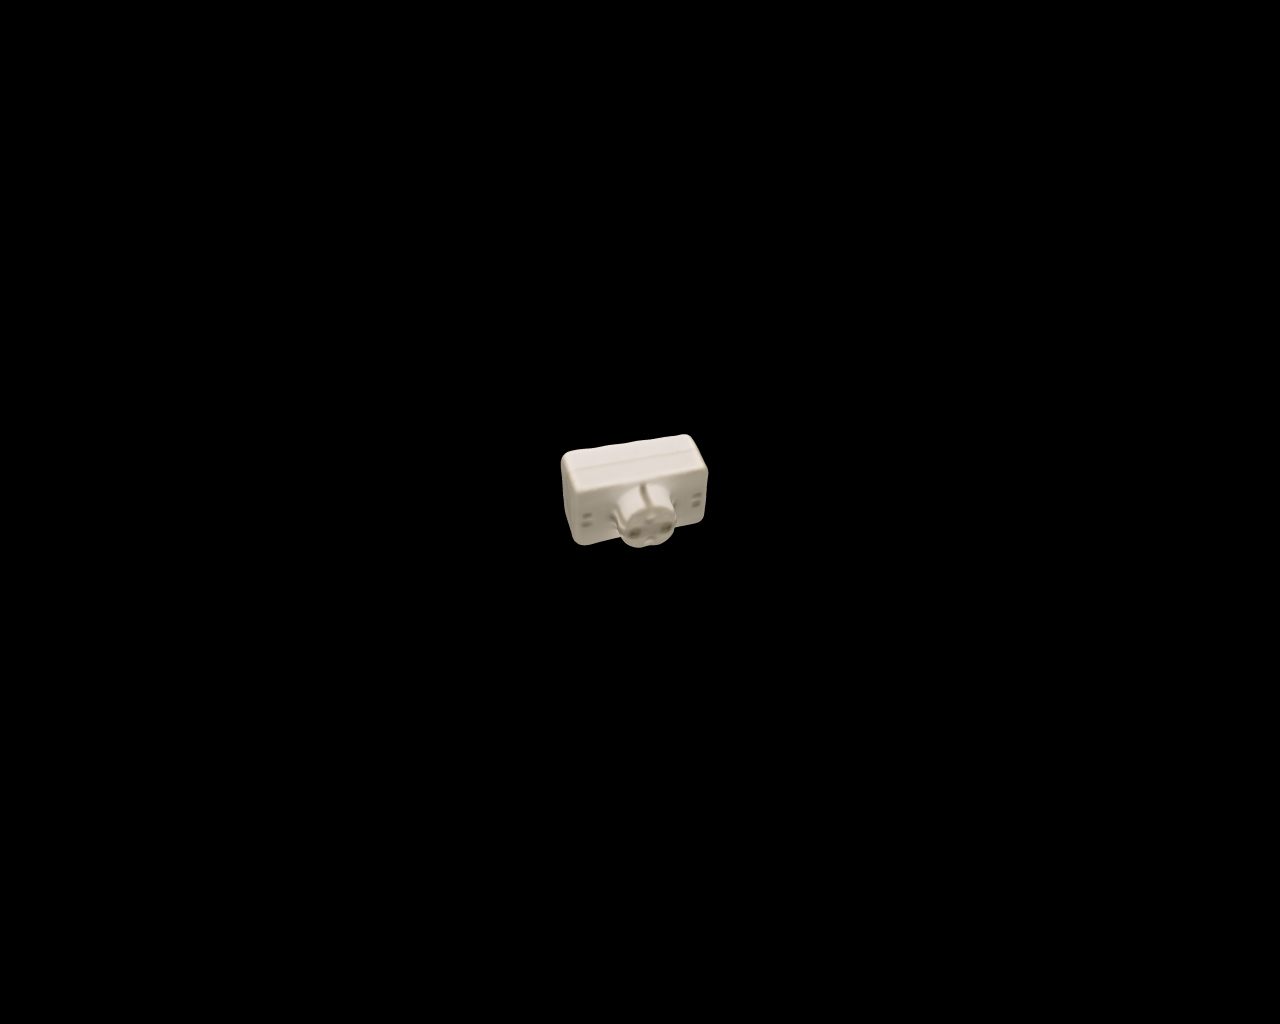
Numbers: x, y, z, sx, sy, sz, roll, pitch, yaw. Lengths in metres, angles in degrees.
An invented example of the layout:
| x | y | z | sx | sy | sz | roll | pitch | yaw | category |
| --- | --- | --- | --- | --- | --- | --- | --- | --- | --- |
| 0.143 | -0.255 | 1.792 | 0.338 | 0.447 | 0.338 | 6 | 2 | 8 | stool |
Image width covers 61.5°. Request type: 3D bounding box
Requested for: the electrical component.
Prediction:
| x | y | z | sx | sy | sz | roll | pitch | yaw | category |
| --- | --- | --- | --- | --- | --- | --- | --- | --- | --- |
| 0.001 | -0.003 | 0.650 | 0.083 | 0.047 | 0.076 | -10 | 43 | -11 | electrical component |
